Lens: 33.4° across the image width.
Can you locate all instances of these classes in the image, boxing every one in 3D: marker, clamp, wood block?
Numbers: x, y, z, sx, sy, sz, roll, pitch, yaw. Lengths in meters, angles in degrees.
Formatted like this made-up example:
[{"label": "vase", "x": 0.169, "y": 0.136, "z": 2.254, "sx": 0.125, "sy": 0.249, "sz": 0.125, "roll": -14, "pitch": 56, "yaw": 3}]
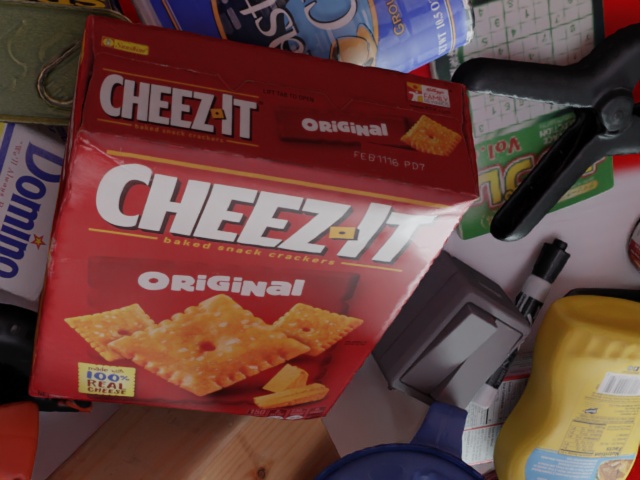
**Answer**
[{"label": "marker", "x": 0.130, "y": 0.054, "z": 0.701, "sx": 0.020, "sy": 0.020, "sz": 0.121, "roll": 26, "pitch": 93, "yaw": -29}, {"label": "clamp", "x": -0.221, "y": 0.057, "z": 0.582, "sx": 0.165, "sy": 0.036, "sz": 0.209, "roll": -28, "pitch": 139, "yaw": 30}, {"label": "clamp", "x": 0.156, "y": -0.083, "z": 0.615, "sx": 0.171, "sy": 0.039, "sz": 0.120, "roll": -33, "pitch": 130, "yaw": -3}, {"label": "wood block", "x": -0.094, "y": 0.160, "z": 0.609, "sx": 0.205, "sy": 0.090, "sz": 0.091, "roll": -44, "pitch": 129, "yaw": -28}]

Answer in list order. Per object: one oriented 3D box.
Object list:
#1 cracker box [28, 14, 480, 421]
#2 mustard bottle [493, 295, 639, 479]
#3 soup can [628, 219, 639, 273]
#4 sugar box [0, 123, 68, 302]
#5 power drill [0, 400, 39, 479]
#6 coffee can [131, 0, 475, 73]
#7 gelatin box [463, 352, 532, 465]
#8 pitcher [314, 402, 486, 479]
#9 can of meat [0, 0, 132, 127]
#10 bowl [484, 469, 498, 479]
[{"label": "cracker box", "x": -0.044, "y": 0.007, "z": 0.500, "sx": 0.164, "sy": 0.072, "sz": 0.214, "roll": 8, "pitch": 144, "yaw": -15}, {"label": "mustard bottle", "x": 0.169, "y": 0.131, "z": 0.716, "sx": 0.096, "sy": 0.058, "sz": 0.192, "roll": 6, "pitch": 116, "yaw": -21}, {"label": "soup can", "x": 0.253, "y": 0.021, "z": 0.688, "sx": 0.068, "sy": 0.102, "sz": 0.068, "roll": -8, "pitch": 122, "yaw": -14}, {"label": "sugar box", "x": -0.200, "y": -0.042, "z": 0.536, "sx": 0.176, "sy": 0.048, "sz": 0.093, "roll": 26, "pitch": 110, "yaw": -28}, {"label": "power drill", "x": -0.250, "y": 0.100, "z": 0.563, "sx": 0.187, "sy": 0.057, "sz": 0.185, "roll": 19, "pitch": 144, "yaw": -27}, {"label": "coffee can", "x": -0.010, "y": -0.111, "z": 0.522, "sx": 0.140, "sy": 0.103, "sz": 0.102, "roll": -27, "pitch": 125, "yaw": -2}, {"label": "gelatin box", "x": 0.124, "y": 0.118, "z": 0.749, "sx": 0.089, "sy": 0.030, "sz": 0.073, "roll": -8, "pitch": 121, "yaw": -14}, {"label": "pitcher", "x": 0.056, "y": 0.217, "z": 0.689, "sx": 0.149, "sy": 0.145, "sz": 0.243, "roll": -26, "pitch": 155, "yaw": -9}, {"label": "can of meat", "x": -0.140, "y": -0.097, "z": 0.499, "sx": 0.102, "sy": 0.084, "sz": 0.057, "roll": 2, "pitch": 119, "yaw": -19}, {"label": "bowl", "x": 0.171, "y": 0.241, "z": 0.824, "sx": 0.162, "sy": 0.055, "sz": 0.162, "roll": -8, "pitch": 122, "yaw": -13}]
